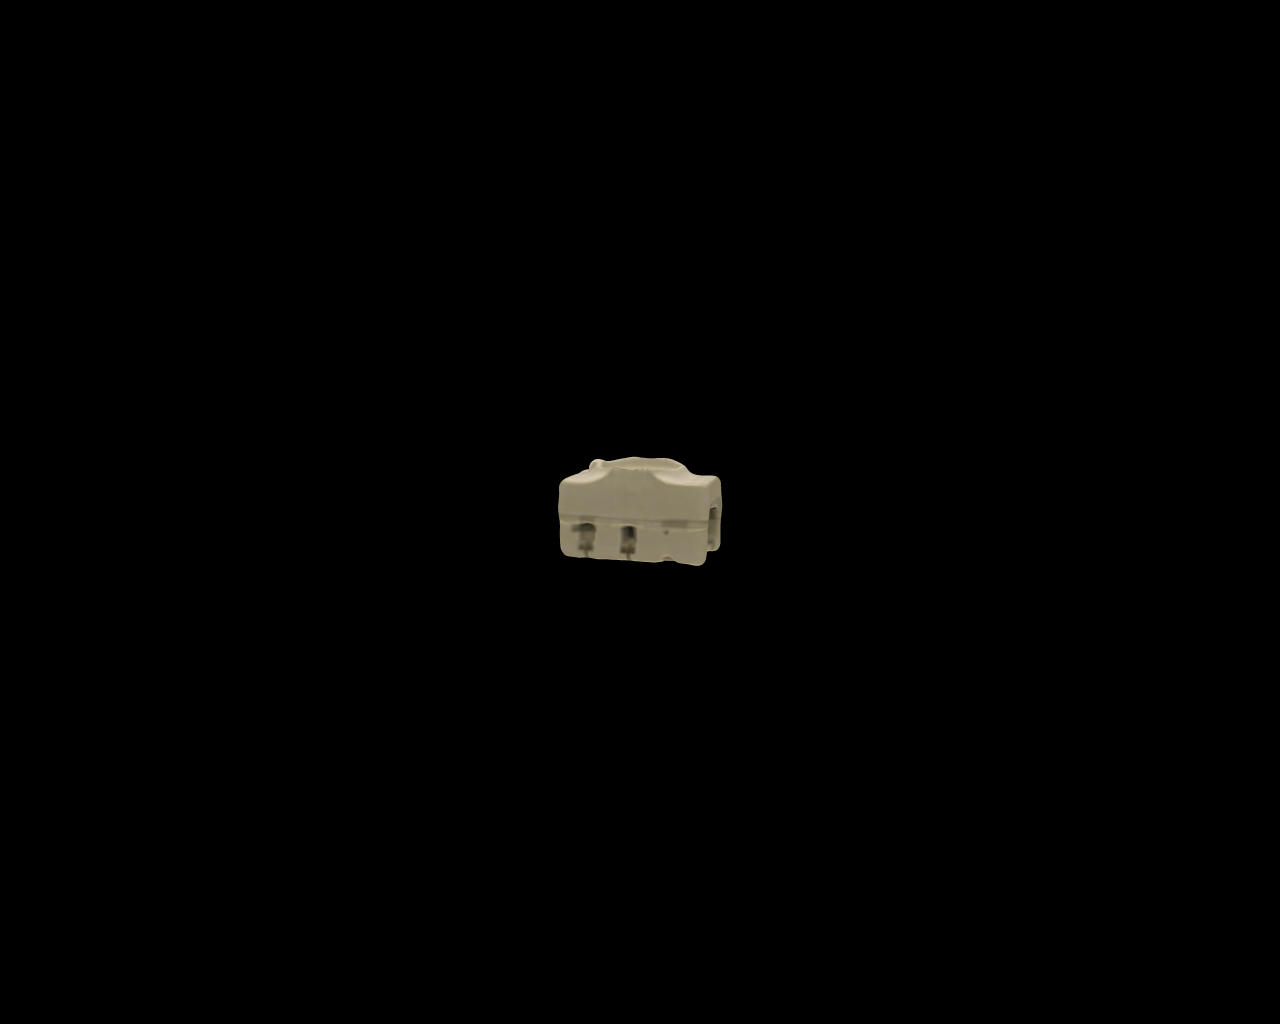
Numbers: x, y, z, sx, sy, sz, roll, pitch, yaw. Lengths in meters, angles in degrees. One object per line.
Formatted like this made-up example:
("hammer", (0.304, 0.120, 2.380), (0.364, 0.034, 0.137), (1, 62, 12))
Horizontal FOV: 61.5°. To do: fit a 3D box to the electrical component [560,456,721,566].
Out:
("electrical component", (0.001, -0.003, 0.650), (0.089, 0.055, 0.050), (3, 12, 16))
